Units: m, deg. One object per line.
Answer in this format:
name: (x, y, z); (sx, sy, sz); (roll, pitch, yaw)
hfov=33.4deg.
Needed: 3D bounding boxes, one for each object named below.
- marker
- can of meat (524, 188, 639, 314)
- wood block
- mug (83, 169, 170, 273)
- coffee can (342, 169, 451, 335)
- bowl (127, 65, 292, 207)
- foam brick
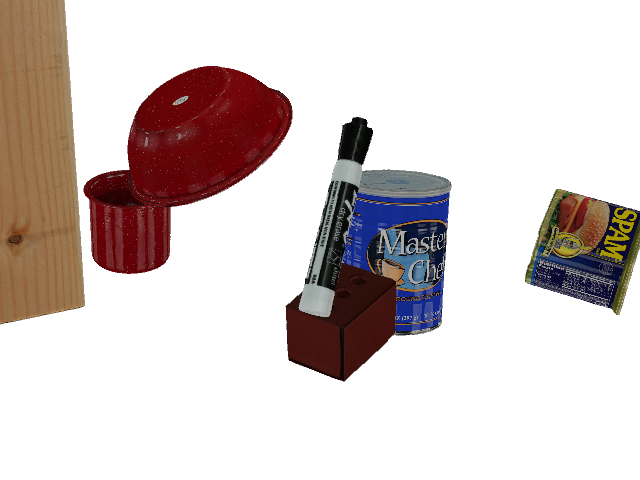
marker: (0.010, -0.015, 0.632); (0.020, 0.121, 0.020); (13, -10, 2)
can of meat: (0.232, 0.006, 0.927); (0.084, 0.057, 0.102); (17, 46, 17)
wood block: (-0.195, -0.063, 0.605); (0.090, 0.206, 0.090); (-11, 27, -27)
mug: (-0.199, -0.024, 1.118); (0.093, 0.081, 0.117); (-1, 28, -9)
coffee can: (0.071, 0.009, 1.035); (0.103, 0.140, 0.103); (2, 14, -1)
bowl: (-0.108, -0.102, 0.922); (0.162, 0.055, 0.162); (-19, 37, 15)
foam brick: (0.017, 0.061, 0.813); (0.053, 0.051, 0.078); (17, 35, 29)
